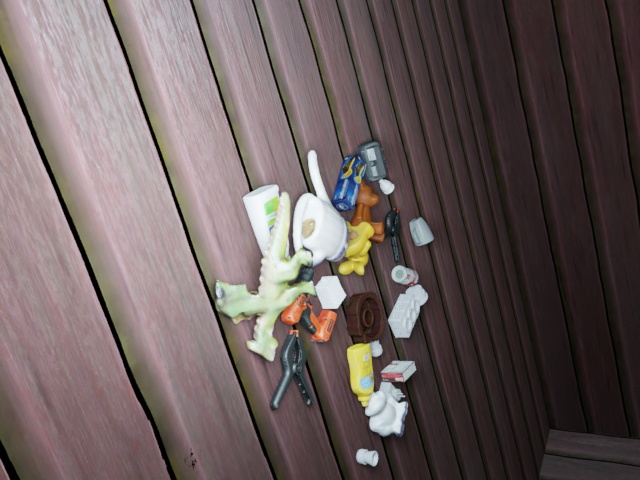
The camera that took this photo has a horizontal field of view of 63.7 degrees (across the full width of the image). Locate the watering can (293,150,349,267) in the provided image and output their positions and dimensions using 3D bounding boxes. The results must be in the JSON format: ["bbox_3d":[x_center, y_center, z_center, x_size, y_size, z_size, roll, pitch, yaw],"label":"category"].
[{"bbox_3d":[0.005,-0.077,1.539,0.103,0.354,0.221,-7,-27,34],"label":"watering can"}]

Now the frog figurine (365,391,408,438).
[{"bbox_3d":[0.200,0.570,1.716,0.159,0.139,0.122,26,-13,-8],"label":"frog figurine"}]

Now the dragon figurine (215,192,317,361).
[{"bbox_3d":[-0.143,0.105,1.258,0.245,0.404,0.123,-23,23,-33],"label":"dragon figurine"}]
